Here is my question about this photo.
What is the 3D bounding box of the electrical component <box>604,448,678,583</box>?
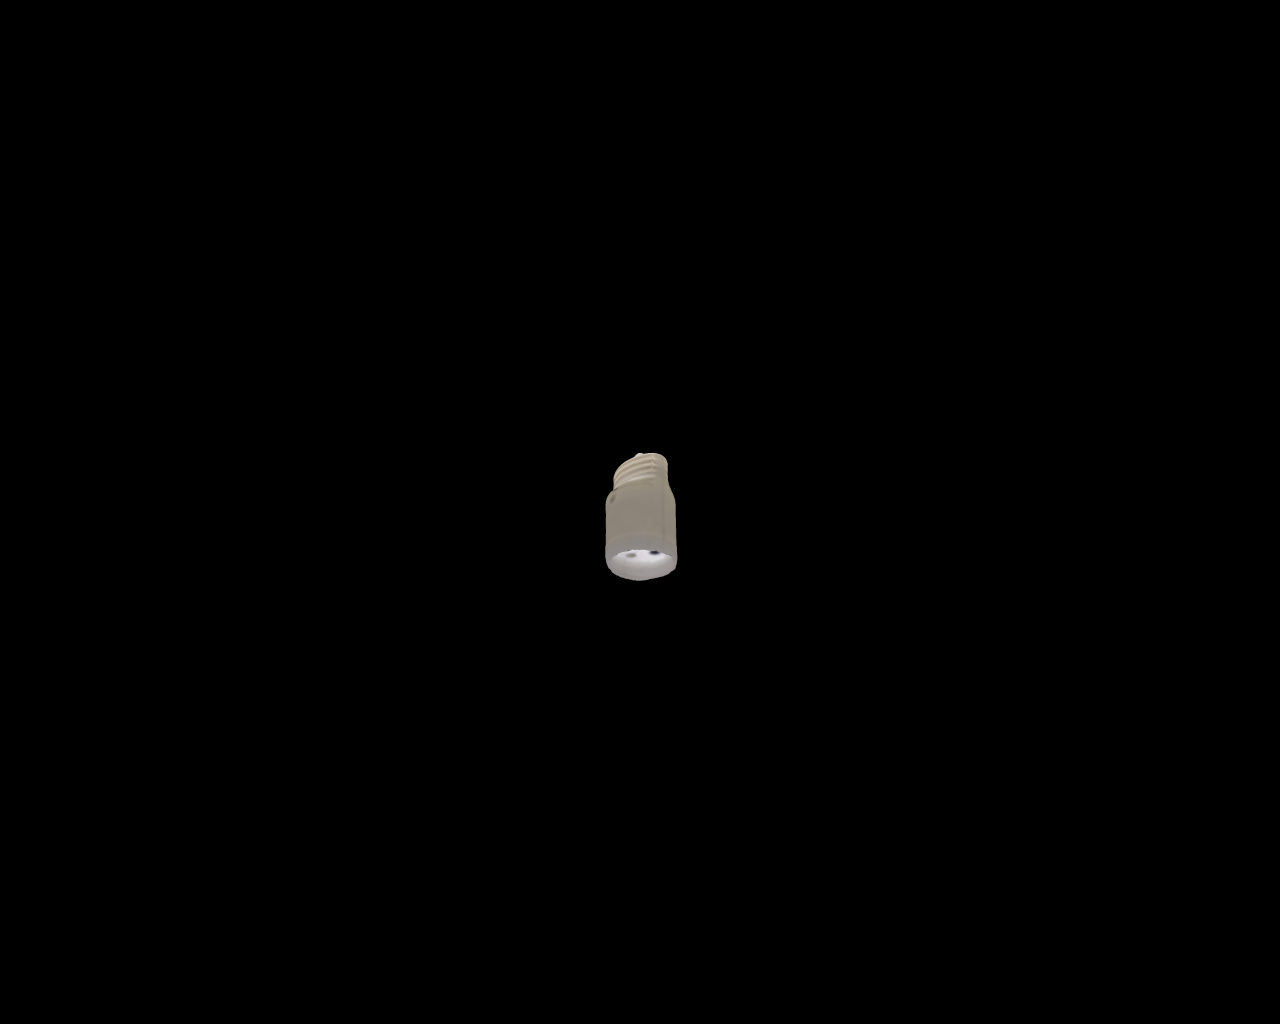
[{"bbox_3d":[0.001,-0.003,0.650,0.043,0.081,0.043,0,-30,0],"label":"electrical component"}]
